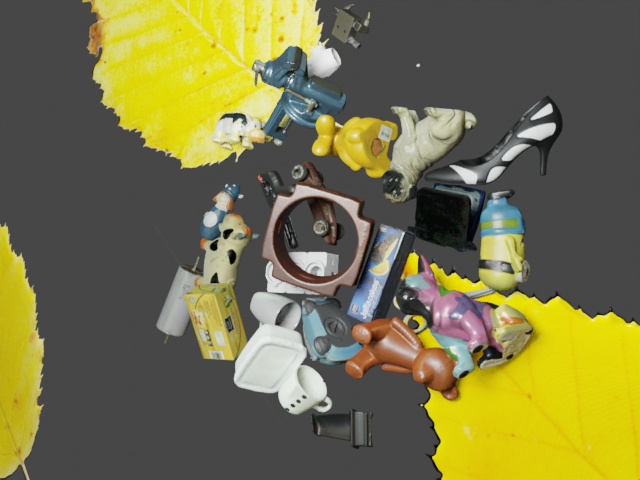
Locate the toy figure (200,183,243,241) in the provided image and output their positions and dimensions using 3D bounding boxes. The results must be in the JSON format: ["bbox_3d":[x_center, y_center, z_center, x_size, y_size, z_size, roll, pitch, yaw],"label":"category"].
[{"bbox_3d":[-0.247,-0.073,1.342,0.064,0.058,0.154,28,97,-9],"label":"toy figure"}]

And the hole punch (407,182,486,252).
[{"bbox_3d":[0.249,-0.051,1.035,0.142,0.092,0.115,17,121,29],"label":"hole punch"}]

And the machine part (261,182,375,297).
[{"bbox_3d":[-0.002,-0.003,1.073,0.201,0.087,0.201,17,98,10],"label":"machine part"}]

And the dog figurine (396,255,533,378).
[{"bbox_3d":[0.247,0.122,0.973,0.108,0.191,0.219,99,149,-44],"label":"dog figurine"}]

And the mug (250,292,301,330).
[{"bbox_3d":[-0.108,0.168,1.215,0.107,0.081,0.109,26,108,41],"label":"mug"}]

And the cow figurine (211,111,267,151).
[{"bbox_3d":[-0.190,-0.276,1.325,0.168,0.068,0.098,4,78,39],"label":"cow figurine"}]

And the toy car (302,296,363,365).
[{"bbox_3d":[0.010,0.200,1.123,0.162,0.109,0.103,58,136,32],"label":"toy car"}]

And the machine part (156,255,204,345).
[{"bbox_3d":[-0.347,0.152,1.353,0.079,0.079,0.243,27,97,31],"label":"machine part"}]

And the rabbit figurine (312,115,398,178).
[{"bbox_3d":[0.054,-0.202,1.141,0.173,0.162,0.121,20,105,49],"label":"rabbit figurine"}]

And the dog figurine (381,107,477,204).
[{"bbox_3d":[0.213,-0.162,1.067,0.173,0.121,0.190,9,101,36],"label":"dog figurine"}]

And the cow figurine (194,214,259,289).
[{"bbox_3d":[-0.223,0.032,1.293,0.127,0.085,0.194,12,92,30],"label":"cow figurine"}]

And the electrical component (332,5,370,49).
[{"bbox_3d":[0.070,-0.490,1.223,0.102,0.045,0.078,40,132,32],"label":"electrical component"}]

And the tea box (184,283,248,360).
[{"bbox_3d":[-0.240,0.189,1.254,0.098,0.068,0.169,-3,106,30],"label":"tea box"}]

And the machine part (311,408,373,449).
[{"bbox_3d":[0.045,0.386,1.109,0.139,0.039,0.084,-3,86,29],"label":"machine part"}]

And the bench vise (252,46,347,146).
[{"bbox_3d":[-0.070,-0.304,1.205,0.240,0.223,0.129,-49,40,47],"label":"bench vise"}]

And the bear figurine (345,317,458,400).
[{"bbox_3d":[0.164,0.230,1.013,0.196,0.132,0.120,30,120,35],"label":"bear figurine"}]

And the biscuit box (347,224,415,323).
[{"bbox_3d":[0.125,0.072,1.093,0.059,0.062,0.202,22,94,32],"label":"biscuit box"}]

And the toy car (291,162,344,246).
[{"bbox_3d":[0.000,-0.083,1.175,0.053,0.089,0.202,-29,69,20],"label":"toy car"}]

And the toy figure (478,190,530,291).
[{"bbox_3d":[0.329,0.001,0.973,0.089,0.082,0.180,-11,81,41],"label":"toy figure"}]

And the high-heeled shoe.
[{"bbox_3d":[0.315,-0.179,0.992,0.249,0.086,0.145,-4,101,13],"label":"high-heeled shoe"}]
